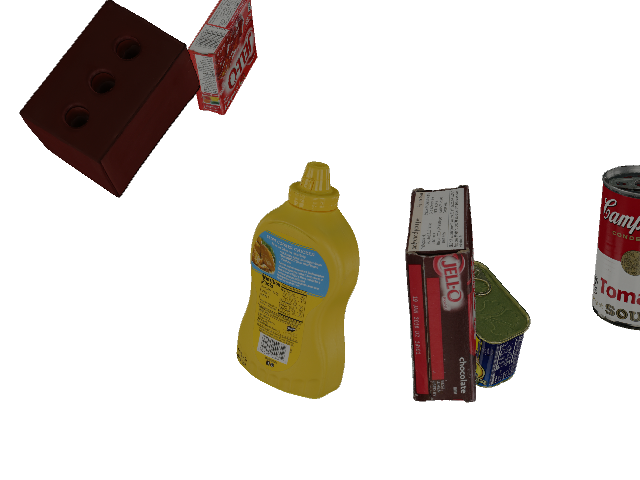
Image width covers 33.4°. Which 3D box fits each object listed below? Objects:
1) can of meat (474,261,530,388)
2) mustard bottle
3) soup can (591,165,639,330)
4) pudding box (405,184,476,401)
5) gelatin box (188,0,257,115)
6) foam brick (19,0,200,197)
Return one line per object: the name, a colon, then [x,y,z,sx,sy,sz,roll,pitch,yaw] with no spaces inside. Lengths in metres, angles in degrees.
can of meat: [0.157,0.085,1.065,0.057,0.084,0.102,-23,52,-19]
mustard bottle: [-0.016,0.028,0.883,0.096,0.192,0.058,22,24,33]
soup can: [0.231,0.004,0.759,0.068,0.102,0.068,-1,22,0]
pudding box: [0.070,0.027,0.613,0.039,0.090,0.113,-2,21,6]
gelatin box: [-0.088,-0.173,0.990,0.030,0.089,0.073,13,-39,14]
foam brick: [-0.108,-0.073,0.557,0.053,0.078,0.051,32,-12,10]
